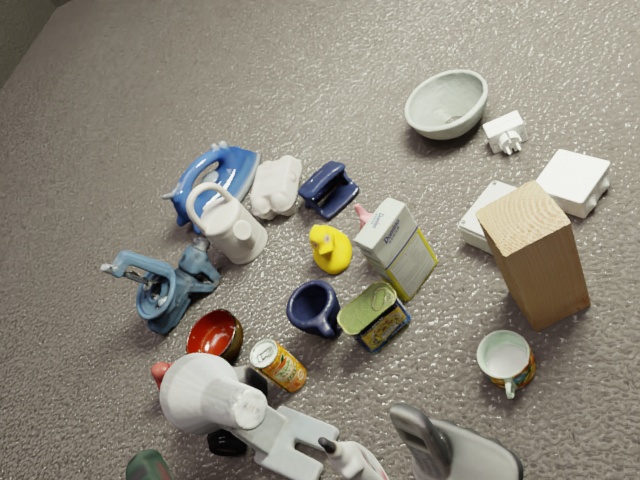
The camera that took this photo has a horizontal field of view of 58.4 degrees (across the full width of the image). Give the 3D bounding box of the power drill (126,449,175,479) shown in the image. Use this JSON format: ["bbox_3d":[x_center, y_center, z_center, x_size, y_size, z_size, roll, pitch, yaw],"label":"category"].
[{"bbox_3d":[-0.180,0.397,0.807,0.076,0.209,0.228,-50,45,-10],"label":"power drill"}]

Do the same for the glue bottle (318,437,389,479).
[{"bbox_3d":[0.041,0.298,0.768,0.037,0.174,0.078,-42,44,-2],"label":"glue bottle"}]

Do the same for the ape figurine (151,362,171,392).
[{"bbox_3d":[-0.276,0.258,1.063,0.076,0.092,0.078,-17,49,21],"label":"ape figurine"}]

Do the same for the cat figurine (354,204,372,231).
[{"bbox_3d":[0.100,-0.021,1.023,0.067,0.118,0.127,-38,44,1],"label":"cat figurine"}]

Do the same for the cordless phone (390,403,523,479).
[{"bbox_3d":[0.164,0.266,0.705,0.147,0.186,0.094,9,61,37],"label":"cordless phone"}]

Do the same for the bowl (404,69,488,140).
[{"bbox_3d":[0.257,-0.256,1.139,0.167,0.075,0.167,-17,48,21],"label":"bowl"}]

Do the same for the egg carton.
[{"bbox_3d":[-0.093,-0.116,1.258,0.107,0.070,0.150,-12,51,25],"label":"egg carton"}]

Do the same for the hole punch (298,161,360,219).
[{"bbox_3d":[0.006,-0.113,1.176,0.109,0.091,0.100,-44,45,-5],"label":"hole punch"}]

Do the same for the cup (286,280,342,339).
[{"bbox_3d":[0.008,0.136,0.974,0.091,0.095,0.117,-38,44,2],"label":"cup"}]

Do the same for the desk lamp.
[{"bbox_3d":[-0.110,0.264,0.864,0.202,0.214,0.118,7,61,37],"label":"desk lamp"}]

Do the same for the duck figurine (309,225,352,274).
[{"bbox_3d":[0.010,0.004,1.084,0.077,0.086,0.104,-28,45,12],"label":"duck figurine"}]

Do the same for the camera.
[{"bbox_3d":[-0.171,0.288,0.965,0.143,0.101,0.136,-20,48,19],"label":"camera"}]

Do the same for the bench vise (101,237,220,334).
[{"bbox_3d":[-0.323,0.063,1.157,0.121,0.220,0.207,9,62,38],"label":"bench vise"}]

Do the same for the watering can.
[{"bbox_3d":[-0.192,-0.040,1.172,0.172,0.195,0.101,3,58,35],"label":"watering can"}]

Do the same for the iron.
[{"bbox_3d":[-0.250,-0.145,1.331,0.118,0.142,0.258,21,69,41],"label":"iron"}]
